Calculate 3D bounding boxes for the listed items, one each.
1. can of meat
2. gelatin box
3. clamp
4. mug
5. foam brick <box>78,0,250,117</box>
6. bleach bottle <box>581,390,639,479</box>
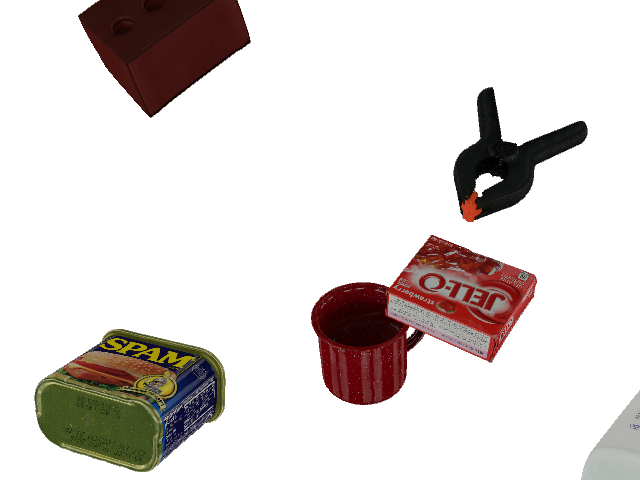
[{"bbox_3d":[-0.129,0.107,0.722,0.102,0.057,0.083,11,21,22],"label":"can of meat"},{"bbox_3d":[0.103,0.040,0.782,0.089,0.030,0.073,23,47,22],"label":"gelatin box"},{"bbox_3d":[0.180,-0.091,1.086,0.120,0.039,0.171,29,56,29],"label":"clamp"},{"bbox_3d":[0.050,0.095,1.009,0.117,0.081,0.093,-23,42,-21],"label":"mug"},{"bbox_3d":[-0.089,-0.122,0.618,0.078,0.053,0.051,-40,-26,-10],"label":"foam brick"},{"bbox_3d":[0.246,0.101,0.629,0.103,0.068,0.250,18,29,32],"label":"bleach bottle"}]
